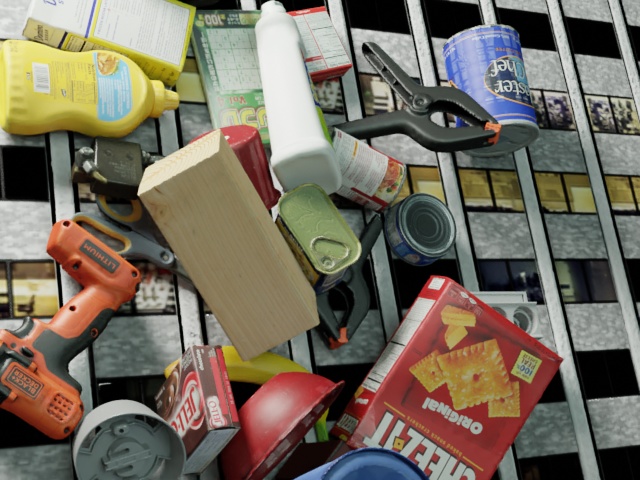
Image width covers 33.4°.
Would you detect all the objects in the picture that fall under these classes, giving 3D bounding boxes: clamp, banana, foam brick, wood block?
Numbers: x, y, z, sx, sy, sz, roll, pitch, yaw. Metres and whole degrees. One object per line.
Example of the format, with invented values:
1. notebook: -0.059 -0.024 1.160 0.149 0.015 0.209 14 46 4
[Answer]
1. clamp: 0.027 0.038 1.216 0.120 0.039 0.171 -5 73 -17
2. banana: -0.064 0.149 1.125 0.197 0.037 0.069 25 61 -18
3. foam brick: 0.002 0.243 1.096 0.051 0.078 0.053 51 56 -15
4. clamp: 0.119 -0.166 1.308 0.210 0.036 0.164 12 60 7
5. wood block: -0.089 0.006 1.079 0.091 0.090 0.206 -27 110 7

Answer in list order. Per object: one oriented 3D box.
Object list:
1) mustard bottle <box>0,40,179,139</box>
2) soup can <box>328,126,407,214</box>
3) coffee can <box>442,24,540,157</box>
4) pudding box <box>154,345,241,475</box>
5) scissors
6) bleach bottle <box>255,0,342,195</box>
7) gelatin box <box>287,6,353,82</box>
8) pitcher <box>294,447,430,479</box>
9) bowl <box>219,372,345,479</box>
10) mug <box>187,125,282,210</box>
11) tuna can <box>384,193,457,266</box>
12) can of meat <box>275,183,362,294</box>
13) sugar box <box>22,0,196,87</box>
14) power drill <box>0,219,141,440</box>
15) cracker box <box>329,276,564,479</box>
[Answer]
1. mustard bottle: -0.243 -0.156 1.137 0.191 0.058 0.096 1 70 -28
2. soup can: 0.041 -0.082 1.256 0.102 0.069 0.068 26 60 -17
3. coffee can: 0.218 -0.191 1.372 0.102 0.103 0.140 2 70 -28
4. pudding box: -0.120 0.166 1.032 0.039 0.114 0.090 2 55 -27
5. scissors: -0.169 0.001 1.140 0.201 0.016 0.096 19 63 -21
6. bleach bottle: -0.035 -0.172 1.203 0.068 0.102 0.251 -16 61 6
7. gelatin box: -0.011 -0.239 1.312 0.073 0.030 0.089 -18 79 -34
8. pitcher: -0.010 0.273 0.981 0.144 0.243 0.149 -30 87 -34
9. bowl: -0.049 0.183 1.057 0.055 0.162 0.161 42 55 11
10. mug: -0.107 -0.071 1.148 0.093 0.117 0.081 -77 154 -64
11. tuna can: 0.123 -0.013 1.292 0.086 0.034 0.086 10 67 -25
12. can of meat: -0.007 0.001 1.153 0.057 0.084 0.102 -30 78 -19
13. sugar box: -0.232 -0.243 1.186 0.176 0.048 0.093 16 62 -18
14. power drill: -0.275 0.073 1.032 0.184 0.057 0.187 39 60 -14
15. cracker box: 0.139 0.171 1.161 0.164 0.072 0.213 36 81 -12
